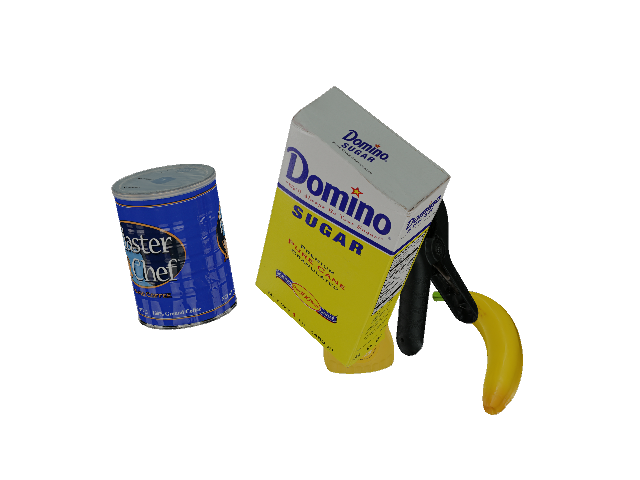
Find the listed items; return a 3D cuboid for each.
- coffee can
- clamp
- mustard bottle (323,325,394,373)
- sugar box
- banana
[{"bbox_3d":[-0.144,0.004,1.065,0.103,0.140,0.103,-7,18,2],"label":"coffee can"},{"bbox_3d":[0.090,0.018,0.973,0.039,0.171,0.120,-12,13,34],"label":"clamp"},{"bbox_3d":[0.052,0.084,1.445,0.096,0.192,0.058,-4,21,-7],"label":"mustard bottle"},{"bbox_3d":[0.013,-0.002,0.670,0.048,0.093,0.176,-39,-21,-30],"label":"sugar box"},{"bbox_3d":[0.180,0.111,1.143,0.069,0.037,0.198,-24,35,3],"label":"banana"}]
